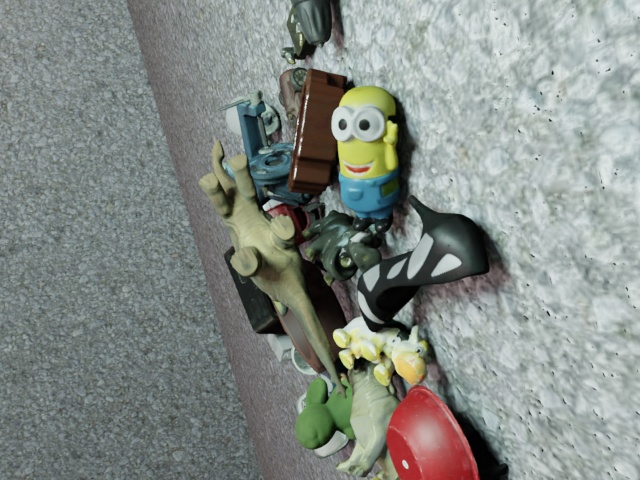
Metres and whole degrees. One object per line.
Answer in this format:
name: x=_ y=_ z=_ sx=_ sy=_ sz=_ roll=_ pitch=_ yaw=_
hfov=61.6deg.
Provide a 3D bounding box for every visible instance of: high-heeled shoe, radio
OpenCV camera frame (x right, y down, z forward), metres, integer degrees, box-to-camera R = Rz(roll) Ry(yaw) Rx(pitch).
high-heeled shoe: x=0.118 y=0.062 z=0.630 sx=0.145 sy=0.086 sz=0.248 roll=-122 pitch=31 yaw=-43
radio: x=-0.124 y=0.102 z=1.235 sx=0.073 sy=0.131 sz=0.230 roll=-42 pitch=61 yaw=29

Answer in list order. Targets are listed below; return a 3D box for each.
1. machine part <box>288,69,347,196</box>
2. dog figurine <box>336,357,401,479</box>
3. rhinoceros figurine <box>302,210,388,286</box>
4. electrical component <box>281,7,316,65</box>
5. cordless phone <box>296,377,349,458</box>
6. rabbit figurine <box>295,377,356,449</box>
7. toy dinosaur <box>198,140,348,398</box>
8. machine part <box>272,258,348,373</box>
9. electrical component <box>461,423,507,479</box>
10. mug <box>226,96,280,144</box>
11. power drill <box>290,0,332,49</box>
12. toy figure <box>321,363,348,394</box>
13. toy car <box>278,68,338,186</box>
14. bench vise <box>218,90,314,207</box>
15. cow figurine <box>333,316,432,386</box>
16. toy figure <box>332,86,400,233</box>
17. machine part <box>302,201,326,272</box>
machine part: x=-0.006 y=-0.147 z=0.753 sx=0.179 sy=0.056 sz=0.179 roll=-170 pitch=89 yaw=-82
dog figurine: x=0.118 y=0.270 z=0.825 sx=0.121 sy=0.172 sz=0.190 roll=145 pitch=142 yaw=-63
rhinoceros figurine: x=0.039 y=0.010 z=0.791 sx=0.073 sy=0.112 sz=0.190 roll=57 pitch=180 yaw=-20
electrical component: x=-0.031 y=-0.309 z=0.800 sx=0.078 sy=0.045 sz=0.102 roll=70 pitch=160 yaw=5
cordless phone: x=0.019 y=0.379 z=1.171 sx=0.147 sy=0.089 sz=0.184 roll=63 pitch=154 yaw=28
rabbit figurine: x=0.029 y=0.294 z=0.935 sx=0.159 sy=0.170 sz=0.121 roll=-161 pitch=57 yaw=-66
toy dinosaur: x=-0.076 y=0.029 z=0.854 sx=0.471 sy=0.105 sz=0.198 roll=62 pitch=176 yaw=24
machine part: x=-0.024 y=0.138 z=1.042 sx=0.201 sy=0.087 sz=0.201 roll=28 pitch=142 yaw=65
electrical component: x=0.182 y=0.276 z=0.692 sx=0.119 sy=0.048 sz=0.074 roll=47 pitch=147 yaw=48
mug: x=-0.126 y=-0.231 z=1.081 sx=0.107 sy=0.081 sz=0.109 roll=28 pitch=147 yaw=51
power drill: x=0.001 y=-0.373 z=0.633 sx=0.207 sy=0.086 sz=0.232 roll=162 pitch=94 yaw=-78
toy figure: x=0.042 y=0.303 z=1.083 sx=0.064 sy=0.058 sz=0.154 roll=-50 pitch=-58 yaw=-86
toy car: x=-0.025 y=-0.181 z=0.882 sx=0.089 sy=0.053 sz=0.202 roll=-20 pitch=85 yaw=67
bench vise: x=-0.111 y=-0.159 z=0.977 sx=0.224 sy=0.129 sz=0.240 roll=28 pitch=141 yaw=39
cow figurine: x=0.103 y=0.149 z=0.758 sx=0.167 sy=0.098 sz=0.068 roll=9 pitch=125 yaw=53
toy figure: x=0.059 y=-0.100 z=0.671 sx=0.089 sy=0.082 sz=0.179 roll=-87 pitch=-12 yaw=-57
machine part: x=-0.002 y=-0.003 z=0.983 sx=0.084 sy=0.039 sz=0.138 roll=-136 pitch=33 yaw=-64
